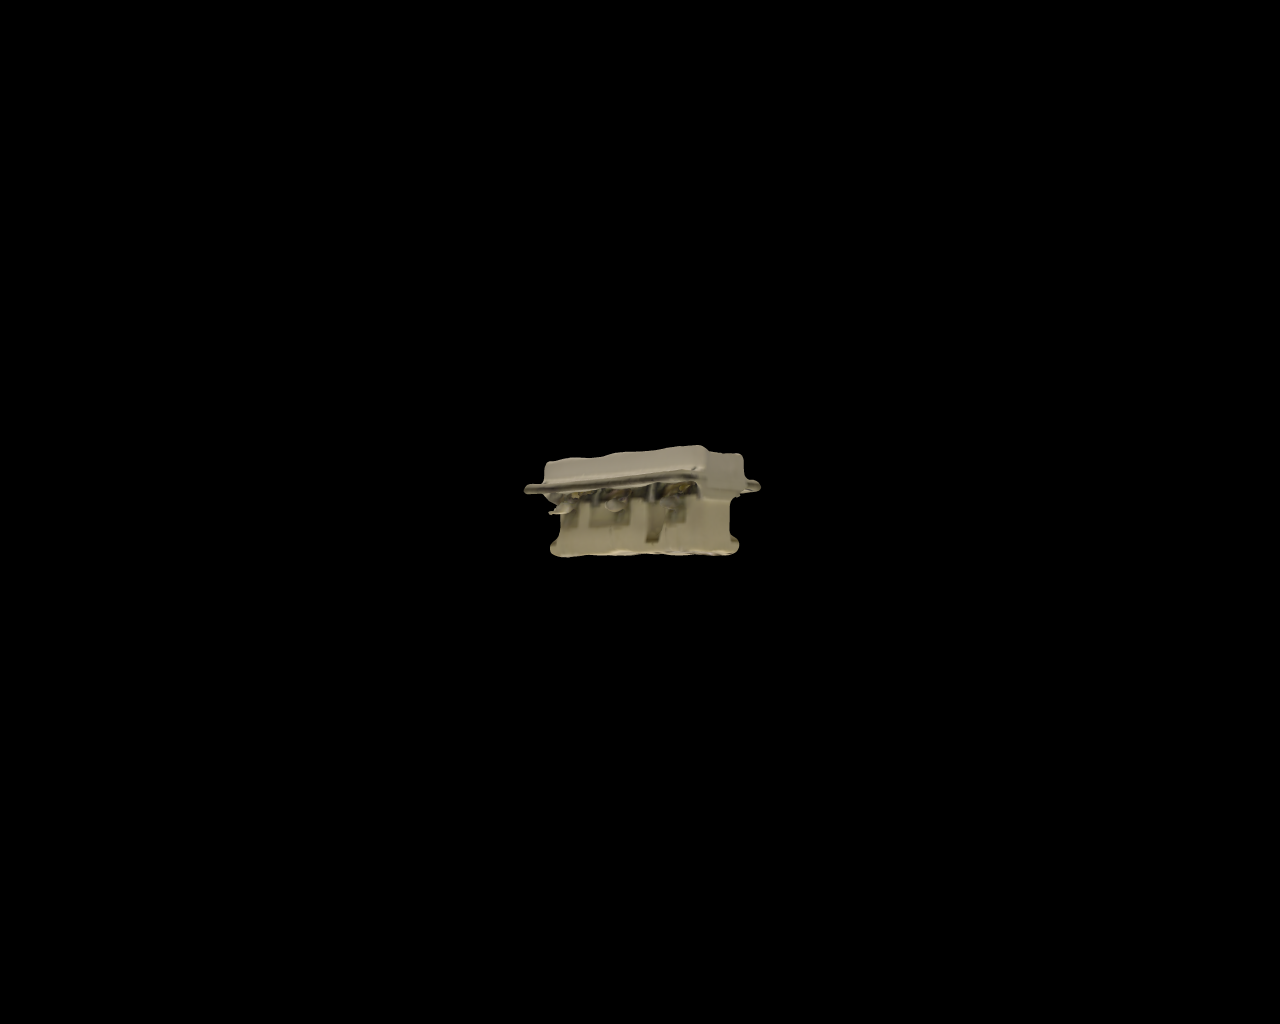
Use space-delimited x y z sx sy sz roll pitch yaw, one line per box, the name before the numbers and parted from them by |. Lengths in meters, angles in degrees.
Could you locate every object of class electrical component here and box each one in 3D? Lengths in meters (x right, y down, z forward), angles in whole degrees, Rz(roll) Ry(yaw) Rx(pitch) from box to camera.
electrical component | 0.001 -0.003 0.650 0.121 0.063 0.079 -3 -5 37
